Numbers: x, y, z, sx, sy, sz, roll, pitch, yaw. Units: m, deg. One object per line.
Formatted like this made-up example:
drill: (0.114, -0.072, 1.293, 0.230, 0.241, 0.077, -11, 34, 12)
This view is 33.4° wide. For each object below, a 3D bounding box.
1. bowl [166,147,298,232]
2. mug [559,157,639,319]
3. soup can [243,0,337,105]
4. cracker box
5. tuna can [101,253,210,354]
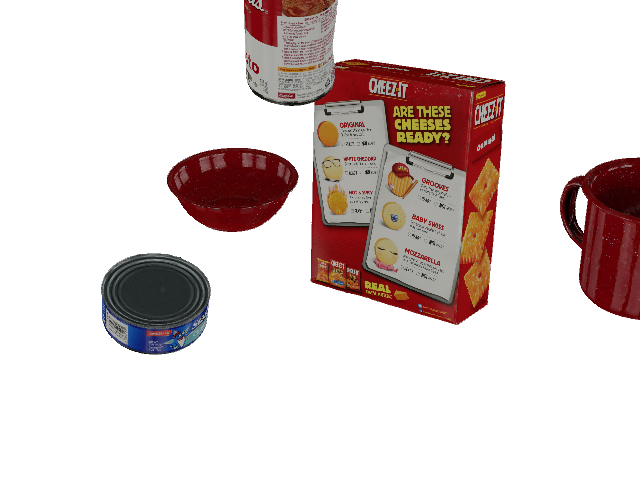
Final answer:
bowl: (-0.108, -0.056, 1.324, 0.162, 0.055, 0.162, 0, 31, 0)
mug: (0.212, -0.004, 0.732, 0.093, 0.081, 0.117, -26, 39, -34)
soup can: (-0.020, -0.156, 0.757, 0.068, 0.102, 0.068, 1, 45, -1)
cracker box: (0.077, -0.049, 0.977, 0.164, 0.214, 0.071, 15, 24, 33)
tuna can: (-0.132, 0.050, 0.851, 0.086, 0.034, 0.086, 6, 40, -5)
